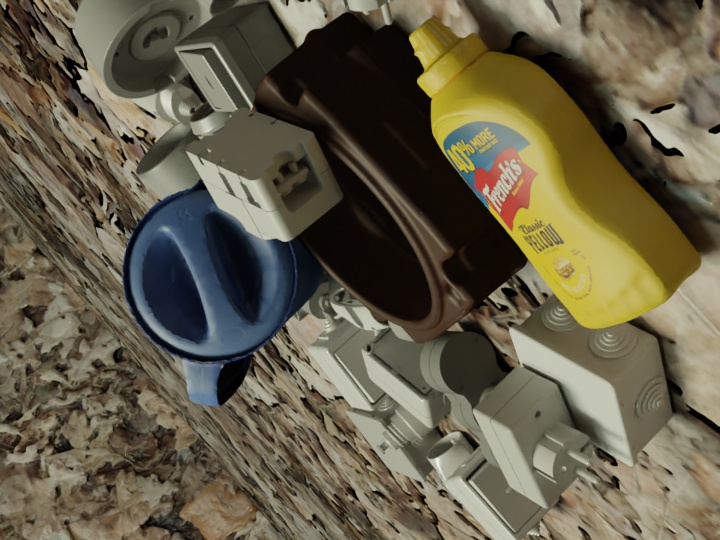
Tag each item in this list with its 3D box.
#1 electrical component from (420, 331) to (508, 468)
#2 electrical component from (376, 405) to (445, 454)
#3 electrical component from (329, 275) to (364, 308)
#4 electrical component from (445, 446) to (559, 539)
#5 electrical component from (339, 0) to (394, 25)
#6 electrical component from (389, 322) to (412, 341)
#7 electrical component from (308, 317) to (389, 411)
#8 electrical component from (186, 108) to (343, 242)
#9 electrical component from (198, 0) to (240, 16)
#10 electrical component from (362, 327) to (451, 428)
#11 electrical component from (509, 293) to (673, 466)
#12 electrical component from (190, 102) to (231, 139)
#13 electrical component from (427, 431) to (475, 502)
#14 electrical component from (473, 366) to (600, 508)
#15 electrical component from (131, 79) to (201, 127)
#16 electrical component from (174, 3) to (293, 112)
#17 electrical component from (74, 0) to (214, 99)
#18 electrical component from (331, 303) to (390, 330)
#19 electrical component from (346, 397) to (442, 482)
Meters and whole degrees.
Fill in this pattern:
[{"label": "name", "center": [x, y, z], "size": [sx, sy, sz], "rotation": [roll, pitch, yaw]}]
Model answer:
[{"label": "electrical component", "center": [0.113, 0.109, 0.874], "size": [0.138, 0.052, 0.074], "rotation": [52, 161, -13]}, {"label": "electrical component", "center": [0.049, 0.154, 1.076], "size": [0.040, 0.078, 0.040], "rotation": [48, 176, 4]}, {"label": "electrical component", "center": [0.000, 0.000, 0.891], "size": [0.055, 0.055, 0.047], "rotation": [104, 162, -68]}, {"label": "electrical component", "center": [0.137, 0.210, 1.001], "size": [0.096, 0.062, 0.061], "rotation": [47, 161, 4]}, {"label": "electrical component", "center": [0.002, -0.168, 0.590], "size": [0.066, 0.047, 0.076], "rotation": [34, 156, 37]}, {"label": "electrical component", "center": [0.049, 0.034, 0.886], "size": [0.043, 0.043, 0.062], "rotation": [48, 160, 3]}, {"label": "electrical component", "center": [-0.002, 0.085, 1.068], "size": [0.096, 0.062, 0.061], "rotation": [53, 161, -13]}, {"label": "electrical component", "center": [-0.059, -0.058, 0.672], "size": [0.089, 0.050, 0.055], "rotation": [27, 151, 49]}, {"label": "electrical component", "center": [-0.116, -0.223, 0.754], "size": [0.081, 0.043, 0.043], "rotation": [47, 161, 5]}, {"label": "electrical component", "center": [0.048, 0.085, 0.956], "size": [0.096, 0.062, 0.061], "rotation": [37, 158, 31]}, {"label": "electrical component", "center": [0.154, 0.068, 0.708], "size": [0.100, 0.048, 0.099], "rotation": [31, 154, 43]}, {"label": "electrical component", "center": [-0.108, -0.119, 0.918], "size": [0.057, 0.058, 0.078], "rotation": [55, 162, -24]}, {"label": "electrical component", "center": [0.108, 0.209, 1.070], "size": [0.077, 0.044, 0.079], "rotation": [52, -176, -8]}, {"label": "electrical component", "center": [0.127, 0.118, 0.710], "size": [0.076, 0.047, 0.083], "rotation": [25, 150, 50]}, {"label": "electrical component", "center": [-0.179, -0.162, 1.012], "size": [0.081, 0.043, 0.043], "rotation": [32, 155, 40]}, {"label": "electrical component", "center": [-0.096, -0.156, 0.812], "size": [0.096, 0.061, 0.061], "rotation": [15, 142, 59]}, {"label": "electrical component", "center": [-0.171, -0.194, 0.841], "size": [0.060, 0.108, 0.108], "rotation": [49, 162, 18]}, {"label": "electrical component", "center": [-0.001, 0.011, 0.952], "size": [0.079, 0.043, 0.077], "rotation": [56, 160, -19]}, {"label": "electrical component", "center": [0.043, 0.175, 1.165], "size": [0.099, 0.048, 0.100], "rotation": [54, 161, -16]}]
